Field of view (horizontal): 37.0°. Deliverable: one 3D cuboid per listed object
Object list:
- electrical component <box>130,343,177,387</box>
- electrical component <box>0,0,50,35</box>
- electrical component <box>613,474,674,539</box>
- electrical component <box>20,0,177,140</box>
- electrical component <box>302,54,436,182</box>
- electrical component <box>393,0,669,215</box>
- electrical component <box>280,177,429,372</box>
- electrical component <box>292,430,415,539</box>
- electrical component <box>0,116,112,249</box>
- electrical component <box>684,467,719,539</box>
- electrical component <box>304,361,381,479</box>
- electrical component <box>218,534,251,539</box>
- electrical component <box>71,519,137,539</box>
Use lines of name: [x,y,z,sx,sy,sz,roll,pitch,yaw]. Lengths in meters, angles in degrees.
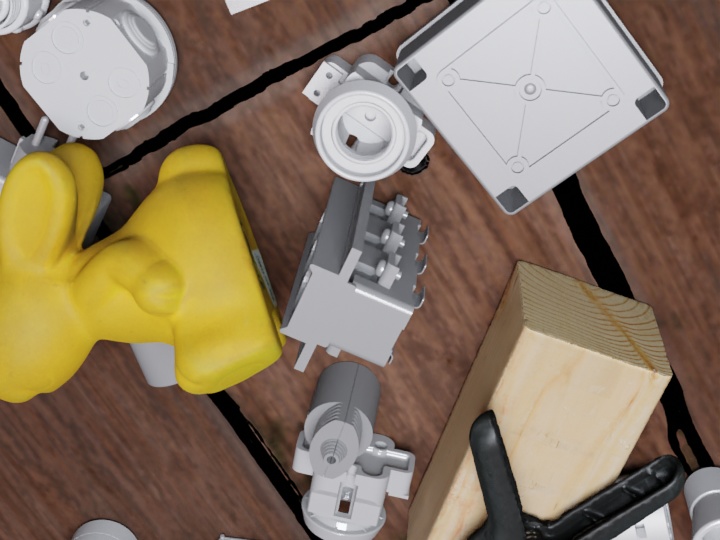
electrical component: [-0.113,0.026,0.680,0.079,0.044,0.077,-14,113,13]
electrical component: [-0.205,-0.152,0.599,0.048,0.062,0.048,3,115,6]
electrical component: [0.176,0.160,0.700,0.047,0.055,0.055,-11,113,17]
electrical component: [-0.149,-0.117,0.614,0.080,0.051,0.080,3,115,6]
electrical component: [0.004,-0.084,0.606,0.078,0.057,0.058,34,115,-9]
electrical component: [0.092,-0.105,0.584,0.109,0.056,0.108,-35,106,21]
electrical component: [0.000,0.000,0.610,0.063,0.121,0.078,23,116,-6]
electrical component: [-0.007,0.144,0.715,0.078,0.058,0.057,12,113,2]
electrical component: [-0.194,-0.056,0.650,0.083,0.047,0.075,28,115,-6]
electrical component: [0.228,0.156,0.684,0.044,0.065,0.044,3,115,6]
electrical component: [-0.012,0.097,0.679,0.043,0.081,0.043,3,115,6]
electrical component: [-0.061,0.235,0.762,0.096,0.061,0.061,6,115,5]
electrical component: [-0.158,0.246,0.770,0.138,0.073,0.052,41,107,-12]
